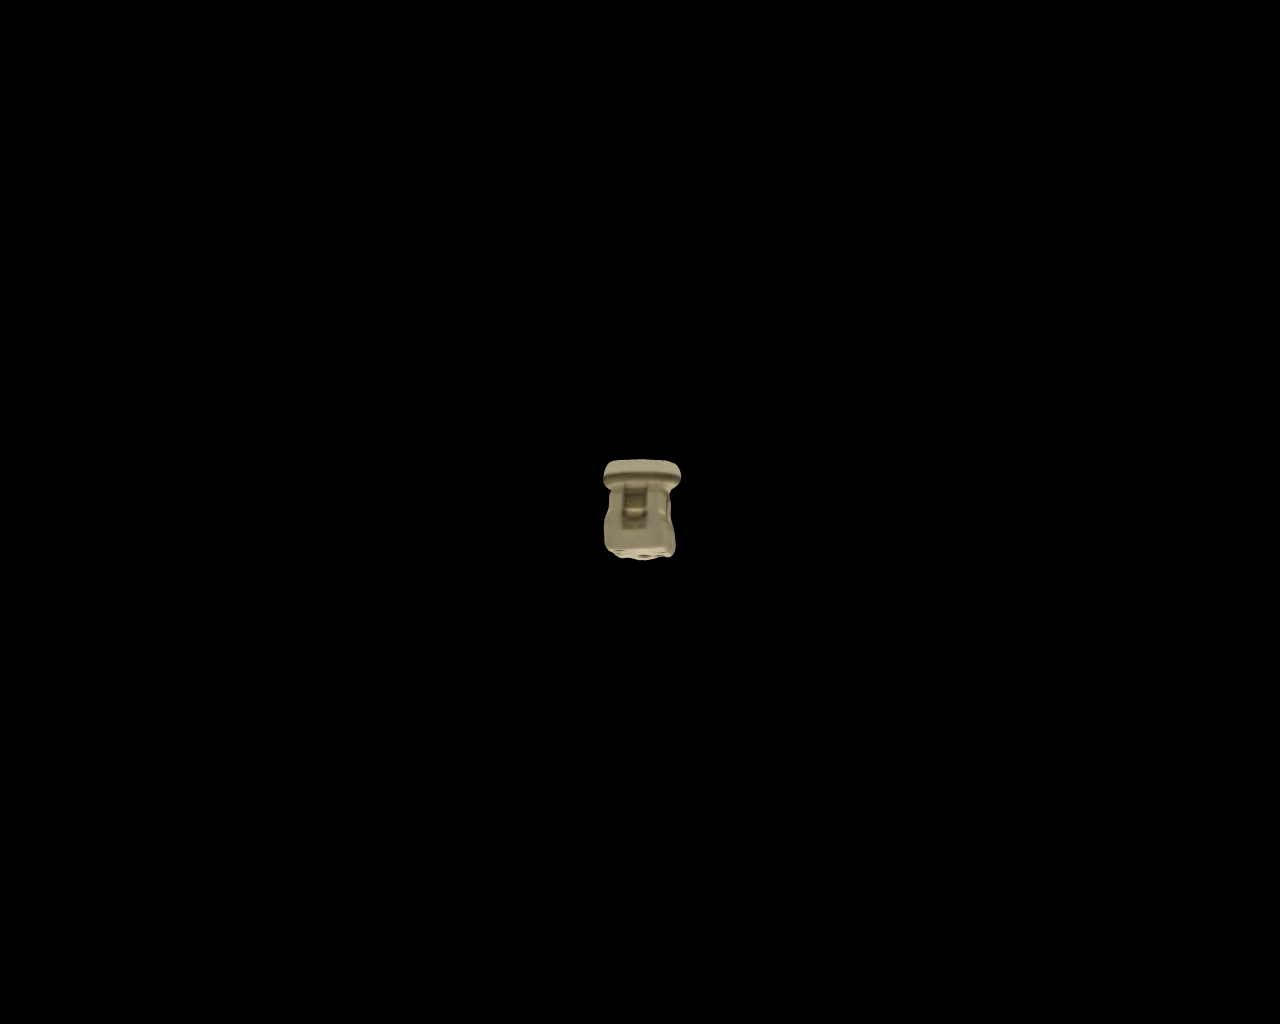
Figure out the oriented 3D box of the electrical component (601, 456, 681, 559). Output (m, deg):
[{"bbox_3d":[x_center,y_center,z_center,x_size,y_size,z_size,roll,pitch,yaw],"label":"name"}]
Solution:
[{"bbox_3d":[0.001,-0.003,0.650,0.048,0.055,0.066,-1,-9,7],"label":"electrical component"}]
